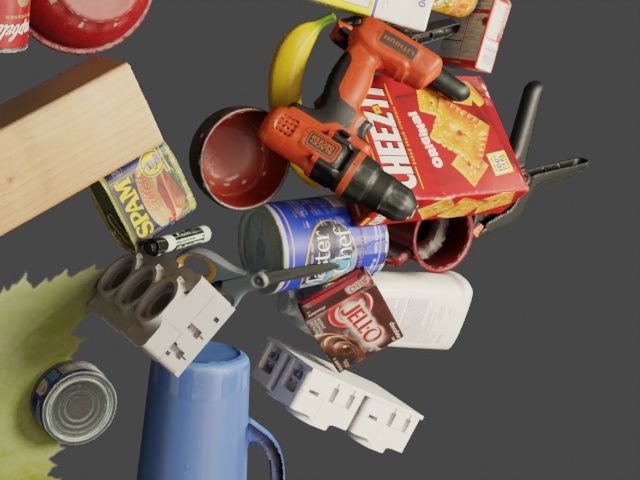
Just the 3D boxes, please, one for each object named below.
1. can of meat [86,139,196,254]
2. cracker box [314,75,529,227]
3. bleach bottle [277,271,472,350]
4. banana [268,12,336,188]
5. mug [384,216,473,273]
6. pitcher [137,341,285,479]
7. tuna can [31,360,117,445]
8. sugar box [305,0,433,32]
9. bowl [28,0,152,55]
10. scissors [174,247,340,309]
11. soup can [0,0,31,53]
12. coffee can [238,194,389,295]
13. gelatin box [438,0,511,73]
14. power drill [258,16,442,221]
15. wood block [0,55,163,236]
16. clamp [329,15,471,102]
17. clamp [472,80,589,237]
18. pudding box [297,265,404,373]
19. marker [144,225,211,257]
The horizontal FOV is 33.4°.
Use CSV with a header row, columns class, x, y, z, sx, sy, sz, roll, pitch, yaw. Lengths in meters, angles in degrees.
class,x,y,z,sx,sy,sz,roll,pitch,yaw
can of meat,-0.187,-0.051,1.106,0.083,0.058,0.102,-37,124,-23
cracker box,0.119,-0.108,1.232,0.213,0.072,0.164,-5,66,-33
bleach bottle,0.063,0.078,1.304,0.250,0.068,0.103,8,108,-33
banana,-0.024,-0.155,1.184,0.069,0.037,0.198,7,109,7
mug,0.118,-0.007,1.305,0.117,0.082,0.093,-39,121,-19
pitcher,-0.129,0.240,1.184,0.148,0.145,0.243,-5,104,-48
tuna can,-0.261,0.174,1.137,0.086,0.034,0.086,-10,109,-31
sugar box,0.040,-0.293,1.161,0.176,0.048,0.093,14,97,-16
bowl,-0.222,-0.257,1.026,0.161,0.055,0.162,-10,109,-31
scissors,-0.080,0.029,1.144,0.096,0.202,0.016,56,32,-9
soup can,-0.296,-0.228,0.967,0.068,0.069,0.102,-4,116,-33
coffee can,-0.008,0.001,1.211,0.140,0.103,0.103,-8,108,-32
gelatin box,0.185,-0.250,1.285,0.030,0.073,0.089,13,95,-36
power drill,0.054,-0.130,1.128,0.184,0.057,0.187,32,69,0
wood block,-0.268,-0.089,1.022,0.205,0.091,0.090,-34,119,-22
clamp,0.097,-0.213,1.222,0.171,0.120,0.039,1,142,-21
clamp,0.266,-0.082,1.408,0.164,0.036,0.210,40,82,-35
pudding box,0.036,0.092,1.222,0.090,0.039,0.113,-29,138,1
marker,-0.151,0.001,1.128,0.121,0.020,0.020,-20,120,-67
